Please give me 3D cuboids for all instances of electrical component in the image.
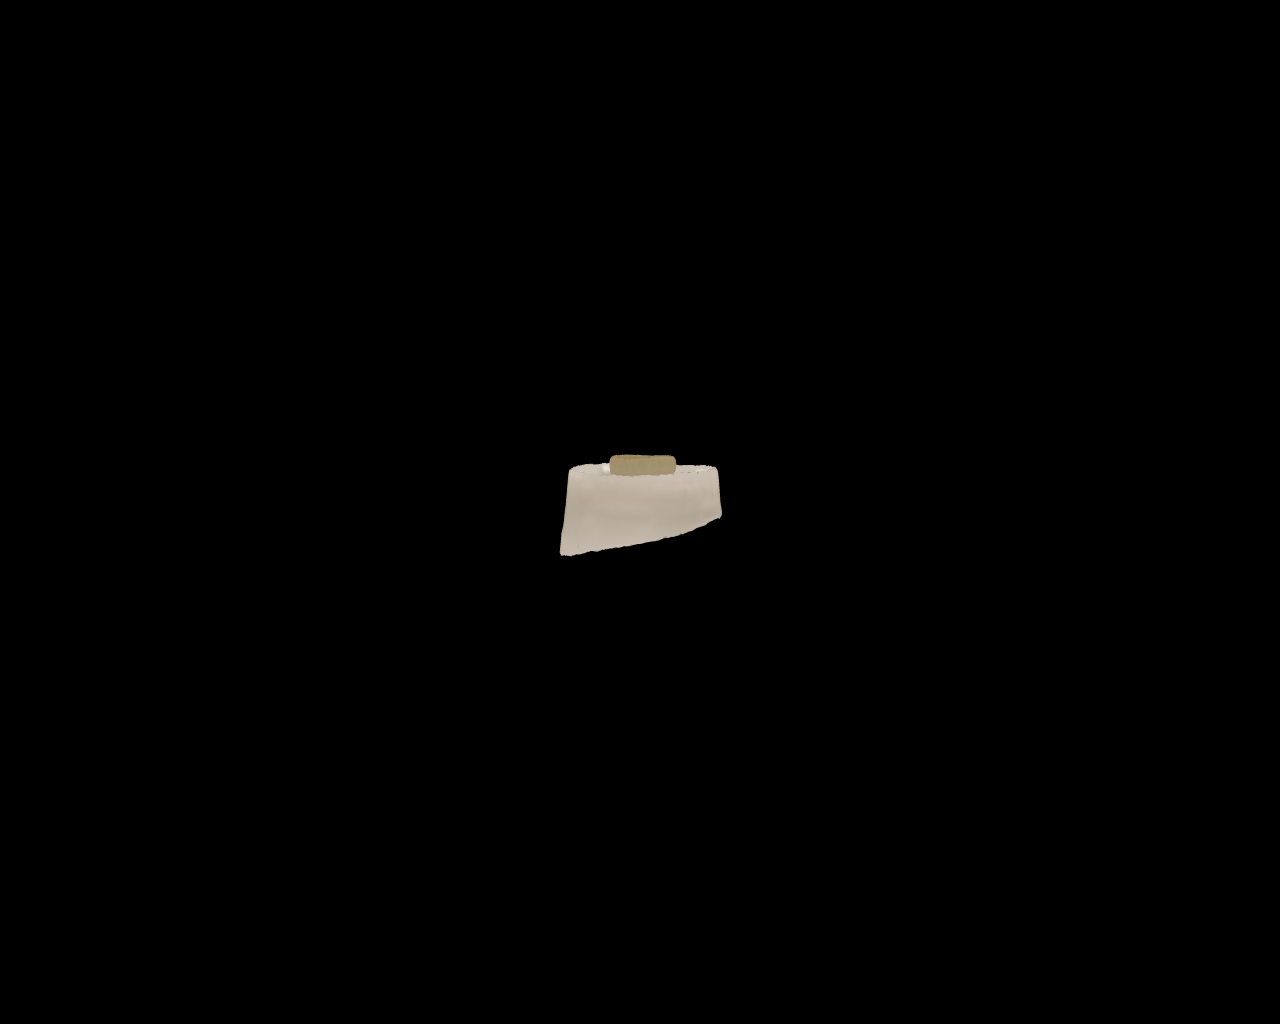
[{"bbox_3d":[0.001,-0.003,0.650,0.099,0.064,0.099,0,7,0],"label":"electrical component"}]
